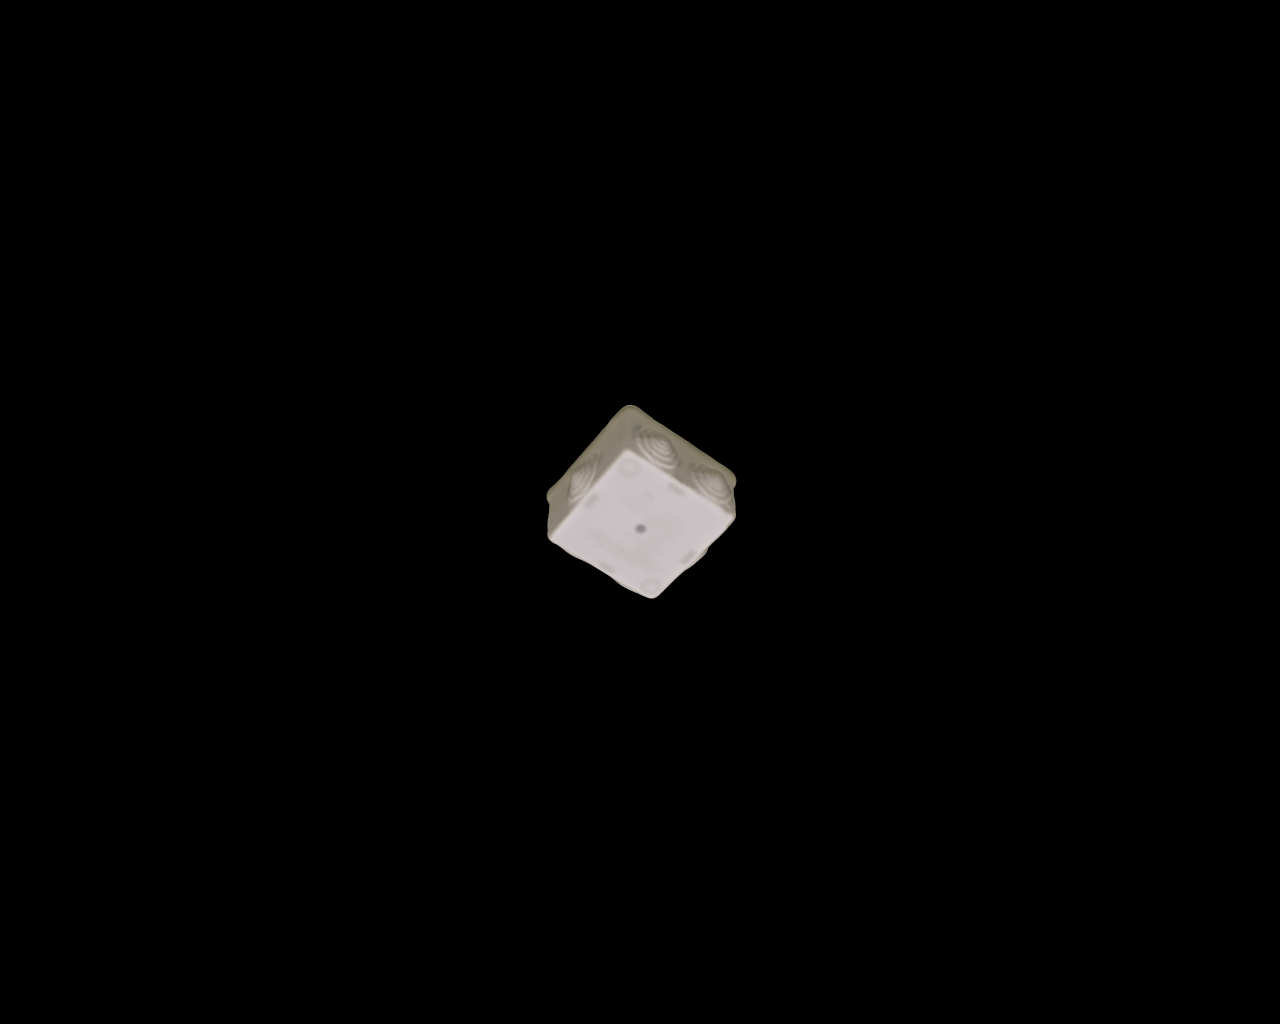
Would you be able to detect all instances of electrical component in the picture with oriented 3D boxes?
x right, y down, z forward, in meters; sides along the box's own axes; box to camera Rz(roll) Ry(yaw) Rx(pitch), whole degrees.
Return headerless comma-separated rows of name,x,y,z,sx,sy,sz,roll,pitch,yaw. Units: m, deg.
electrical component,0.001,-0.003,0.650,0.099,0.099,0.048,33,29,-21
